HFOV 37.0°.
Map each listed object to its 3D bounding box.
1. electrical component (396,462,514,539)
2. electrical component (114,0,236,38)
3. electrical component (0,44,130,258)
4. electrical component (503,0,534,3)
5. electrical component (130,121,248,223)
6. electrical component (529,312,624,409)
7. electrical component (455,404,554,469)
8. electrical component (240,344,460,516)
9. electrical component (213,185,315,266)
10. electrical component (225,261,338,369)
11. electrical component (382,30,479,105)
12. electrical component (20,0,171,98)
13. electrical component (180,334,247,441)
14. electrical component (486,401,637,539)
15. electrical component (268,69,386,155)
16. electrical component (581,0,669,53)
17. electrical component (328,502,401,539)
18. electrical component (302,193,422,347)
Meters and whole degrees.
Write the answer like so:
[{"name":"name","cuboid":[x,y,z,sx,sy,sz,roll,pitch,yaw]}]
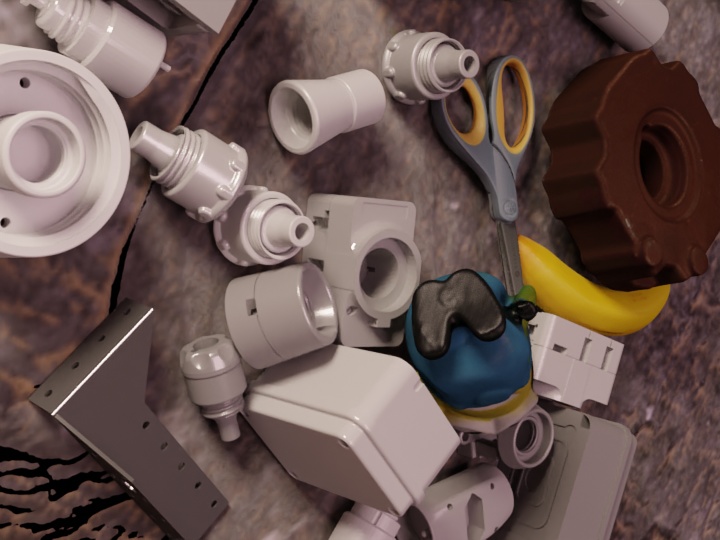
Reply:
[{"name":"electrical component","cuboid":[0.067,0.184,0.751,0.077,0.043,0.079,-16,107,-36]},{"name":"electrical component","cuboid":[-0.123,-0.195,0.535,0.150,0.062,0.089,34,75,-36]},{"name":"electrical component","cuboid":[-0.164,-0.057,0.523,0.108,0.060,0.108,-6,100,-38]},{"name":"electrical component","cuboid":[0.072,-0.229,0.686,0.150,0.062,0.089,0,96,-39]},{"name":"electrical component","cuboid":[-0.096,-0.058,0.588,0.062,0.048,0.048,31,77,-30]},{"name":"electrical component","cuboid":[0.144,0.067,0.791,0.089,0.050,0.055,22,83,-38]},{"name":"electrical component","cuboid":[0.103,0.113,0.762,0.066,0.055,0.048,-14,105,-36]},{"name":"electrical component","cuboid":[-0.009,0.091,0.634,0.057,0.113,0.078,-49,123,-26]},{"name":"electrical component","cuboid":[-0.051,-0.024,0.616,0.048,0.062,0.048,-5,99,-38]},{"name":"electrical component","cuboid":[-0.044,0.025,0.623,0.055,0.047,0.055,-17,90,-71]},{"name":"electrical component","cuboid":[0.048,-0.129,0.680,0.048,0.062,0.048,-6,100,-38]},{"name":"electrical component","cuboid":[-0.136,-0.120,0.549,0.078,0.040,0.040,29,78,-37]},{"name":"electrical component","cuboid":[-0.082,0.070,0.623,0.035,0.035,0.061,-25,113,-33]},{"name":"electrical component","cuboid":[0.146,0.158,0.789,0.057,0.078,0.113,23,82,-35]},{"name":"electrical component","cuboid":[-0.017,-0.098,0.648,0.065,0.044,0.044,-23,110,-39]},{"name":"electrical component","cuboid":[0.187,-0.199,0.793,0.081,0.043,0.043,27,79,-38]},{"name":"electrical component","cuboid":[0.007,0.168,0.703,0.040,0.040,0.078,42,71,-34]},{"name":"electrical component","cuboid":[0.000,0.000,0.664,0.050,0.056,0.089,3,95,-39]}]
